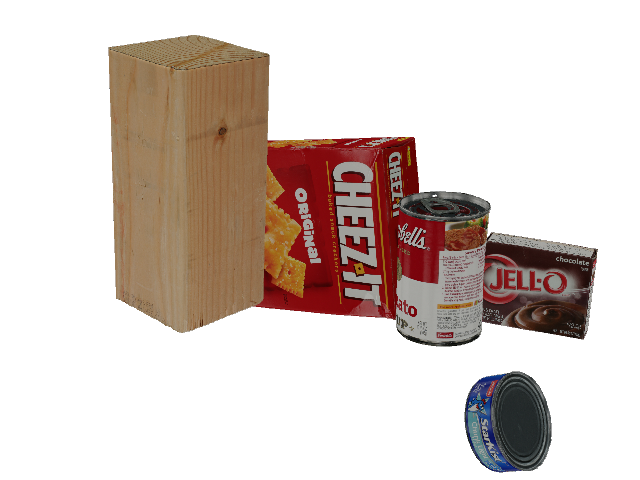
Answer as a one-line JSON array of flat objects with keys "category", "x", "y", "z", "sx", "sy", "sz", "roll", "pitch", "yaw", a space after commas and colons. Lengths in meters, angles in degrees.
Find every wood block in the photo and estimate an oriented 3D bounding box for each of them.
[{"category": "wood block", "x": -0.102, "y": -0.046, "z": 0.835, "sx": 0.090, "sy": 0.206, "sz": 0.090, "roll": 22, "pitch": 29, "yaw": 39}]

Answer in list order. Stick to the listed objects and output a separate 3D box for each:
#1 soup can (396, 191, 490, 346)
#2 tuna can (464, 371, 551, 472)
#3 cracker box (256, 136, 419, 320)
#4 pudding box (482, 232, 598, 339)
[{"category": "soup can", "x": 0.092, "y": 0.020, "z": 0.805, "sx": 0.068, "sy": 0.102, "sz": 0.068, "roll": 0, "pitch": 19, "yaw": 0}, {"category": "tuna can", "x": 0.164, "y": 0.159, "z": 0.932, "sx": 0.034, "sy": 0.086, "sz": 0.085, "roll": -17, "pitch": -11, "yaw": 43}, {"category": "cracker box", "x": -0.010, "y": -0.015, "z": 1.038, "sx": 0.214, "sy": 0.164, "sz": 0.071, "roll": 3, "pitch": 16, "yaw": 35}, {"category": "pudding box", "x": 0.222, "y": 0.045, "z": 1.094, "sx": 0.114, "sy": 0.090, "sz": 0.039, "roll": 8, "pitch": 22, "yaw": 17}]
